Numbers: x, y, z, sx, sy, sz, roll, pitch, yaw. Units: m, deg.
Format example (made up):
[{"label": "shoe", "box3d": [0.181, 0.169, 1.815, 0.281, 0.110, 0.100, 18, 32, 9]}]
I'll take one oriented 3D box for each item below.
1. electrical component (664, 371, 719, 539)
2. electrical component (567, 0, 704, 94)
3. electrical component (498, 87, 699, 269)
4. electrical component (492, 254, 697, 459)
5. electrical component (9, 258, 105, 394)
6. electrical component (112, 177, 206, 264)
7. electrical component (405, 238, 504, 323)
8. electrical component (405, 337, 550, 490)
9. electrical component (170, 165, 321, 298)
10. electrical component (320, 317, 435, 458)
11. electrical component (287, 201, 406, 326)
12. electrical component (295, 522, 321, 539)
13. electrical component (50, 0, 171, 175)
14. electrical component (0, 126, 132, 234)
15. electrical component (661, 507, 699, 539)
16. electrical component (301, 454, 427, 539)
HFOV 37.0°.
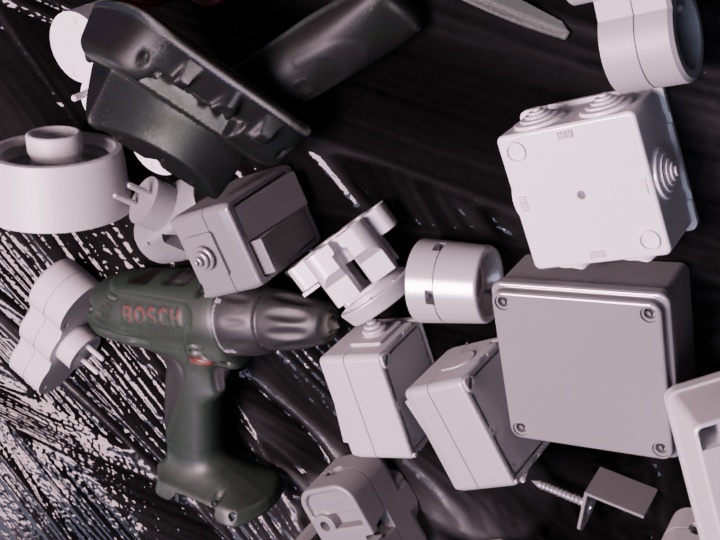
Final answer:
[{"label": "electrical component", "box3d": [0.237, 0.105, 0.592, 0.109, 0.056, 0.108, -18, 107, 3]}, {"label": "electrical component", "box3d": [0.125, -0.158, 0.555, 0.074, 0.052, 0.138, -4, 112, 35]}, {"label": "electrical component", "box3d": [0.134, -0.051, 0.611, 0.100, 0.048, 0.099, -7, 110, 36]}, {"label": "electrical component", "box3d": [0.144, 0.051, 0.655, 0.109, 0.056, 0.108, 4, 117, 32]}, {"label": "electrical component", "box3d": [-0.250, 0.061, 0.930, 0.074, 0.052, 0.138, 39, 130, 10]}, {"label": "electrical component", "box3d": [-0.142, -0.044, 0.789, 0.079, 0.043, 0.077, 25, 144, -36]}, {"label": "electrical component", "box3d": [0.062, 0.008, 0.690, 0.047, 0.055, 0.055, 3, 117, 29]}, {"label": "electrical component", "box3d": [0.082, 0.103, 0.721, 0.061, 0.062, 0.096, -18, 104, 44]}, {"label": "electrical component", "box3d": [-0.078, -0.025, 0.736, 0.061, 0.096, 0.061, -13, 108, 36]}, {"label": "electrical component", "box3d": [0.014, 0.076, 0.754, 0.061, 0.062, 0.096, -6, 111, 36]}, {"label": "electrical component", "box3d": [0.000, 0.000, 0.720, 0.078, 0.058, 0.057, -36, 96, 9]}, {"label": "electrical component", "box3d": [-0.028, 0.297, 0.906, 0.105, 0.060, 0.186, 34, 129, 14]}, {"label": "electrical component", "box3d": [-0.171, -0.124, 0.760, 0.138, 0.074, 0.052, 50, 131, 1]}, {"label": "electrical component", "box3d": [-0.227, -0.074, 0.807, 0.108, 0.108, 0.060, 14, 116, 28]}, {"label": "electrical component", "box3d": [0.224, 0.209, 0.687, 0.054, 0.059, 0.095, -3, 113, 35]}, {"label": "electrical component", "box3d": [0.007, 0.190, 0.824, 0.054, 0.059, 0.095, -20, 103, 39]}]
